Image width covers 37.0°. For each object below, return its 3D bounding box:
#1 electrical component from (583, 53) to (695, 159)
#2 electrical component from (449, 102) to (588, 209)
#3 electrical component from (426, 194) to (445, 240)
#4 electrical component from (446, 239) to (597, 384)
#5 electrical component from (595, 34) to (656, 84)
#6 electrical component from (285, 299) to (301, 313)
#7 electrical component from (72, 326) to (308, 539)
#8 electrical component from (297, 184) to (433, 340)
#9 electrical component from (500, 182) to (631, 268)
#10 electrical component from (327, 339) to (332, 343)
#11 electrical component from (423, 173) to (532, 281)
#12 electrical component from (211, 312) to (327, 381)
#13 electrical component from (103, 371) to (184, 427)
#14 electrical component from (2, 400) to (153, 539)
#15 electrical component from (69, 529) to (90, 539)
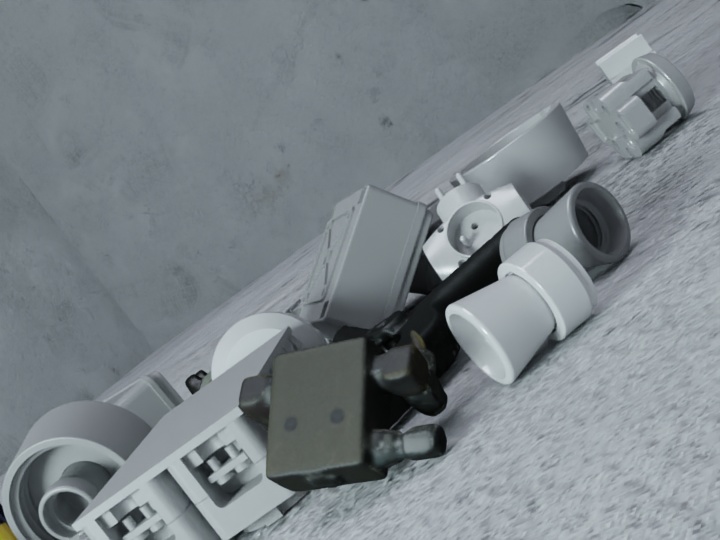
[{"bbox_3d":[0.206,-0.121,0.787,0.057,0.058,0.078,-40,5,-3],"label":"electrical component"},{"bbox_3d":[0.133,-0.079,0.869,0.108,0.060,0.108,-36,5,4],"label":"electrical component"},{"bbox_3d":[0.068,-0.027,0.866,0.066,0.055,0.048,-39,6,-25],"label":"electrical component"},{"bbox_3d":[0.073,0.018,0.488,0.055,0.045,0.045,-38,5,-14],"label":"electrical component"},{"bbox_3d":[0.236,-0.162,0.911,0.042,0.063,0.081,-34,6,15],"label":"electrical component"},{"bbox_3d":[-0.042,0.047,0.990,0.040,0.046,0.040,-38,5,4],"label":"electrical component"},{"bbox_3d":[-0.077,0.105,0.620,0.105,0.060,0.186,-36,5,9],"label":"electrical component"},{"bbox_3d":[0.000,0.000,0.818,0.109,0.056,0.108,161,128,-73],"label":"electrical component"},{"bbox_3d":[0.107,-0.016,0.566,0.045,0.045,0.055,-41,6,-41],"label":"electrical component"},{"bbox_3d":[-0.041,0.060,0.910,0.044,0.044,0.065,-36,1,10],"label":"electrical component"},{"bbox_3d":[0.080,-0.035,0.763,0.077,0.079,0.044,-36,-31,11],"label":"electrical component"},{"bbox_3d":[-0.058,0.067,0.738,0.080,0.080,0.051,-36,0,5],"label":"electrical component"},{"bbox_3d":[-0.204,0.147,0.993,0.057,0.078,0.113,-44,8,-37],"label":"electrical component"},{"bbox_3d":[-0.185,0.149,0.721,0.108,0.108,0.060,-35,11,13],"label":"electrical component"},{"bbox_3d":[-0.143,0.168,0.572,0.055,0.047,0.055,-36,5,4],"label":"electrical component"}]
